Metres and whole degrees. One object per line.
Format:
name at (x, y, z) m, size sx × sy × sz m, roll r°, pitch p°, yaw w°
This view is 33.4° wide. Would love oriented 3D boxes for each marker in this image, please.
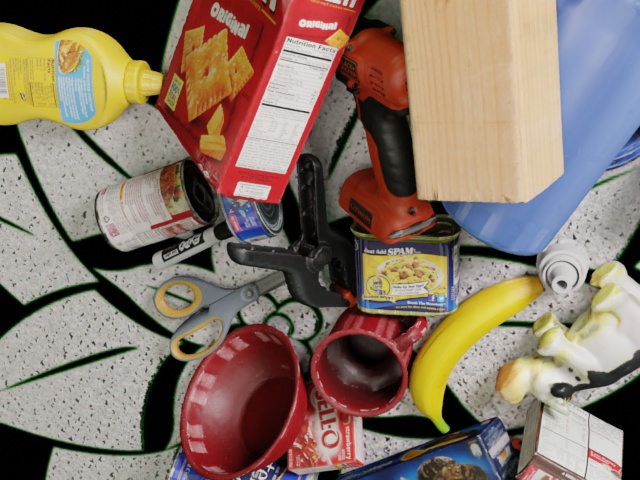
marker at (-0.120, 0.003, 1.046) m, size 0.121 × 0.020 × 0.020 m, roll -23°, pitch 104°, yaw 39°

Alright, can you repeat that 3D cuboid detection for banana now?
banana at (0.138, 0.102, 1.031) m, size 0.069 × 0.037 × 0.198 m, roll 17°, pitch 120°, yaw -21°

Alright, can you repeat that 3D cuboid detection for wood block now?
wood block at (0.120, -0.139, 0.791) m, size 0.091 × 0.090 × 0.206 m, roll 4°, pitch 110°, yaw 31°

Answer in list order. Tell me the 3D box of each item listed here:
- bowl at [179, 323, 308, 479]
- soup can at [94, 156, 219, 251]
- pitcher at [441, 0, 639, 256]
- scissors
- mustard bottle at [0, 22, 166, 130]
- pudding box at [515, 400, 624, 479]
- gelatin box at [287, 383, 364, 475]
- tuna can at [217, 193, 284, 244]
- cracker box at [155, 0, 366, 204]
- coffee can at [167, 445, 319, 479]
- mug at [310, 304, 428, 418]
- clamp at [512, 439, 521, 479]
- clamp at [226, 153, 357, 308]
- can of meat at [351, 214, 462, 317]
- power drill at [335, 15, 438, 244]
bowl at (-0.065, 0.168, 1.065) m, size 0.162 × 0.162 × 0.055 m, roll -35°, pitch 135°, yaw 23°
soup can at (-0.158, -0.034, 1.033) m, size 0.102 × 0.068 × 0.068 m, roll -17°, pitch 106°, yaw 20°
pitcher at (0.209, -0.106, 0.887) m, size 0.149 × 0.144 × 0.243 m, roll 35°, pitch 119°, yaw 13°
scissors at (-0.088, 0.043, 1.073) m, size 0.202 × 0.016 × 0.096 m, roll -42°, pitch 88°, yaw 16°
mustard bottle at (-0.237, -0.153, 1.011) m, size 0.192 × 0.058 × 0.096 m, roll 5°, pitch 111°, yaw 13°
pudding box at (0.236, 0.200, 1.000) m, size 0.090 × 0.113 × 0.039 m, roll 28°, pitch 118°, yaw 3°
gelatin box at (0.004, 0.186, 1.071) m, size 0.073 × 0.030 × 0.089 m, roll -12°, pitch 63°, yaw 20°
tuna can at (-0.064, -0.041, 0.996) m, size 0.034 × 0.086 × 0.086 m, roll -13°, pitch 107°, yaw 17°
cracker box at (-0.057, -0.164, 0.904) m, size 0.072 × 0.164 × 0.214 m, roll 5°, pitch 121°, yaw -34°
coffee can at (-0.083, 0.266, 1.112) m, size 0.140 × 0.102 × 0.103 m, roll 17°, pitch 114°, yaw 8°
mug at (0.054, 0.104, 1.025) m, size 0.117 × 0.081 × 0.093 m, roll -36°, pitch 99°, yaw 24°
clamp at (0.222, 0.303, 1.078) m, size 0.165 × 0.036 × 0.210 m, roll -26°, pitch 94°, yaw 33°
clamp at (-0.007, 0.001, 0.991) m, size 0.039 × 0.171 × 0.120 m, roll 33°, pitch 84°, yaw 41°
can of meat at (0.082, 0.023, 1.000) m, size 0.102 × 0.057 × 0.084 m, roll 2°, pitch 113°, yaw 13°
power drill at (0.039, -0.104, 0.927) m, size 0.057 × 0.185 × 0.187 m, roll -23°, pitch 125°, yaw -17°
